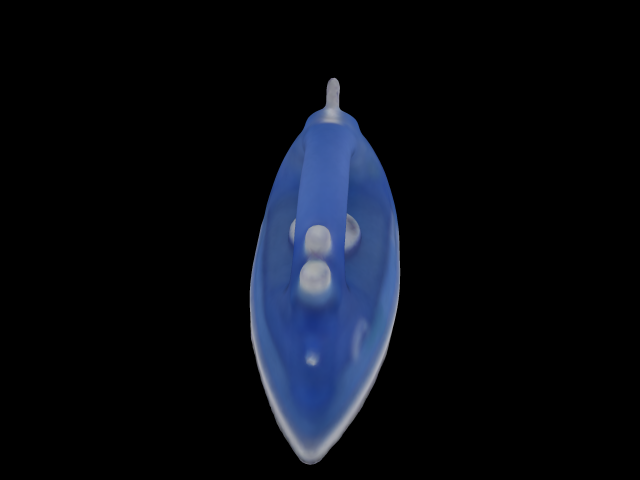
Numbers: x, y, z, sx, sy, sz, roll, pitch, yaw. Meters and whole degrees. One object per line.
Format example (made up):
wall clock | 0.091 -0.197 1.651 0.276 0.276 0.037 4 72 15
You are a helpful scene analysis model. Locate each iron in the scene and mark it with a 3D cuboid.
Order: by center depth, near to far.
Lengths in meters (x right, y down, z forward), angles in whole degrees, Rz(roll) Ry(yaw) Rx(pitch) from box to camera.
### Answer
iron | 0.004 0.001 0.400 0.118 0.141 0.258 2 40 2
